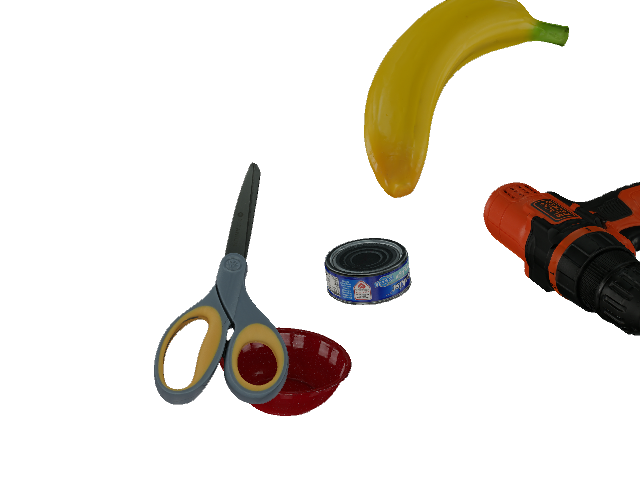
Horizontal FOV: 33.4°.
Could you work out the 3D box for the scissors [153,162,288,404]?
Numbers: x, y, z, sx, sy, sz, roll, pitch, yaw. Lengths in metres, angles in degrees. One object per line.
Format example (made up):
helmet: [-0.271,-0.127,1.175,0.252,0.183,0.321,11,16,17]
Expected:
scissors: [-0.045,0.032,0.735,0.096,0.201,0.016,20,-34,11]

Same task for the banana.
banana: [0.070,-0.095,0.594,0.070,0.037,0.197,29,50,22]

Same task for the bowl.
bowl: [-0.044,0.168,1.308,0.162,0.055,0.162,3,23,-1]

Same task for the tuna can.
tuna can: [0.047,0.030,1.071,0.086,0.034,0.086,-6,25,3]

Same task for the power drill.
power drill: [0.231,-0.004,0.734,0.187,0.057,0.185,-11,29,-19]
